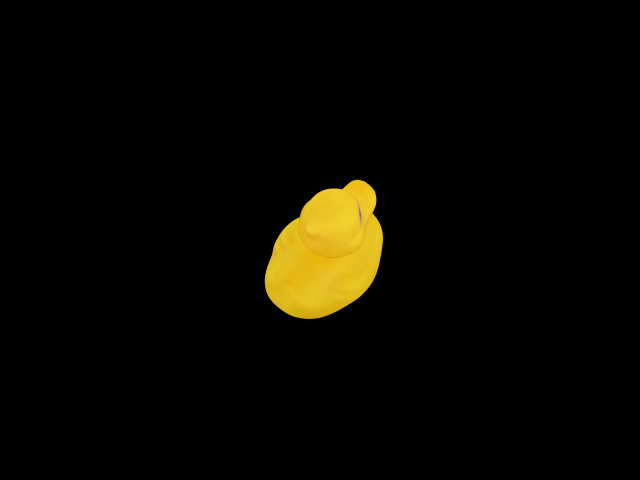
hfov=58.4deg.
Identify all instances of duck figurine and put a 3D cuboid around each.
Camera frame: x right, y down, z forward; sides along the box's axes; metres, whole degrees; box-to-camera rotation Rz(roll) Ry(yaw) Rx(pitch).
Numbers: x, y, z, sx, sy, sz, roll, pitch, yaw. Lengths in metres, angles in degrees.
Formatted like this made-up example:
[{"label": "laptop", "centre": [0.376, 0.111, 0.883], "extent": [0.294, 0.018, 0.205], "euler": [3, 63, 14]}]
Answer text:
[{"label": "duck figurine", "centre": [0.004, 0.001, 0.400], "extent": [0.077, 0.086, 0.105], "euler": [38, 71, 16]}]
